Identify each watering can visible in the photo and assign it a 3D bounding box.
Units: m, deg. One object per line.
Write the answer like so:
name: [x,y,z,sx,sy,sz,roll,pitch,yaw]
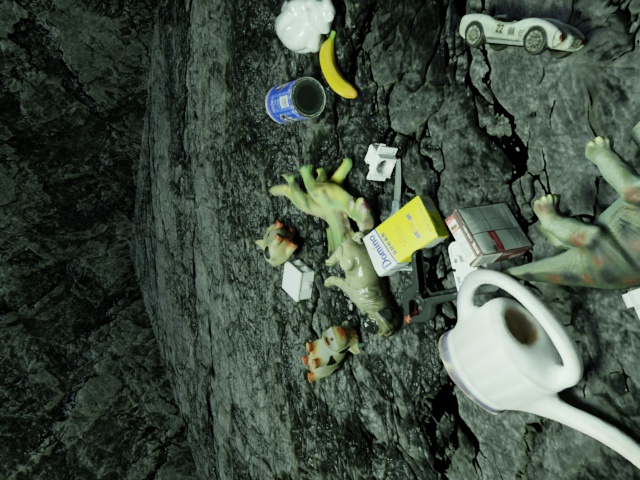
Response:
watering can: [0.314,0.209,0.784,0.352,0.105,0.219,57,145,18]

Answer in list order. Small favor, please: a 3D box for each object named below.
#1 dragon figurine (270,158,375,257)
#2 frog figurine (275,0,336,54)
dragon figurine: [0.004,-0.064,1.266,0.407,0.123,0.243,-16,88,59]
frog figurine: [-0.028,-0.520,1.249,0.160,0.124,0.134,21,145,46]
